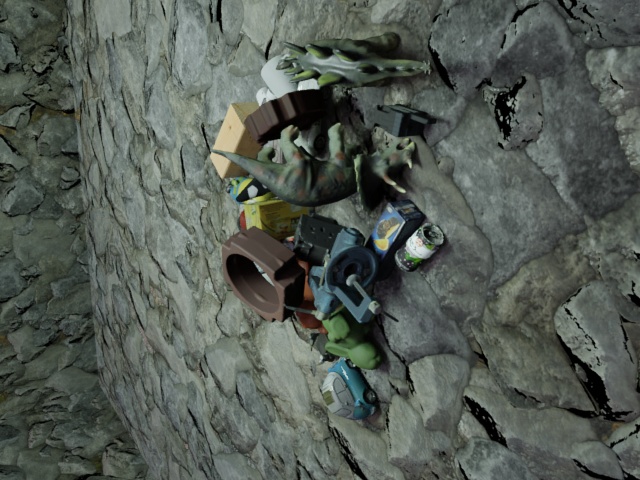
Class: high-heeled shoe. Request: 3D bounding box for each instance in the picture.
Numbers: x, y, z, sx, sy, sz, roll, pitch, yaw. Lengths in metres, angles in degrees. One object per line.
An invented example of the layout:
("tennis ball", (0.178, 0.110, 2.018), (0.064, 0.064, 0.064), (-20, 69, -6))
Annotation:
("high-heeled shoe", (-0.074, -0.120, 1.287), (0.249, 0.086, 0.145), (-32, 106, 24))

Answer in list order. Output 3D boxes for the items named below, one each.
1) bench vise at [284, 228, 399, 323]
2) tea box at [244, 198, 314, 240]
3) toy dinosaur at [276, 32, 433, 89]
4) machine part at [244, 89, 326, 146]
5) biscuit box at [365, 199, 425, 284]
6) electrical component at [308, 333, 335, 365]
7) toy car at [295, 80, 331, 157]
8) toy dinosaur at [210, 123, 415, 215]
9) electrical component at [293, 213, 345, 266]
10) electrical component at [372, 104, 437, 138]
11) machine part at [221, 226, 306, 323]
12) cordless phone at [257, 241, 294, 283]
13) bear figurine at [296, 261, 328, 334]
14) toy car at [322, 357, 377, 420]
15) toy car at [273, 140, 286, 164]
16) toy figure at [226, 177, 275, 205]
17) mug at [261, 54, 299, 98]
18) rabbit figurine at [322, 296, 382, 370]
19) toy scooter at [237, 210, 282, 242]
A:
("bench vise", (0.054, 0.100, 1.108), (0.223, 0.128, 0.241), (-60, 34, 12))
("tea box", (-0.097, -0.055, 1.336), (0.068, 0.169, 0.098), (6, 105, 51))
("toy dinosaur", (0.054, -0.336, 1.027), (0.472, 0.198, 0.104), (16, 119, 45))
("machine part", (-0.071, -0.263, 1.156), (0.179, 0.179, 0.056), (-23, 90, 53))
("biscuit box", (0.142, 0.008, 1.140), (0.059, 0.063, 0.202), (53, 137, 29))
("electrical component", (0.008, 0.277, 1.402), (0.102, 0.045, 0.078), (61, 143, 42))
("toy car", (-0.022, -0.290, 1.256), (0.074, 0.056, 0.201), (32, 125, 43))
("toy dinosaur", (-0.012, -0.131, 1.105), (0.131, 0.405, 0.192), (89, 171, -60))
("electrical component", (-0.003, -0.004, 1.261), (0.134, 0.115, 0.058), (-84, 15, -49))
("electrical component", (0.166, -0.224, 1.026), (0.119, 0.075, 0.047), (33, 125, 39))
("machine part", (-0.131, 0.080, 1.258), (0.202, 0.087, 0.200), (31, 141, 22))
("cordless phone", (-0.108, 0.087, 1.420), (0.184, 0.088, 0.146), (-26, 82, 36))
("bear figurine", (-0.033, 0.136, 1.340), (0.120, 0.132, 0.195), (14, 98, 47))
("toy car", (0.061, 0.378, 1.335), (0.109, 0.103, 0.161), (-44, 69, 48))
("toy car", (-0.092, -0.223, 1.344), (0.089, 0.053, 0.201), (-94, 4, -69))
("toy figure", (-0.197, -0.138, 1.512), (0.180, 0.082, 0.089), (27, 123, 48))
("mug", (-0.074, -0.382, 1.282), (0.107, 0.081, 0.109), (58, 139, 6))
("rabbit figurine", (0.073, 0.235, 1.266), (0.159, 0.121, 0.170), (-23, 98, 56))
("toy scooter", (-0.161, -0.015, 1.511), (0.135, 0.075, 0.184), (-27, 83, 52))
